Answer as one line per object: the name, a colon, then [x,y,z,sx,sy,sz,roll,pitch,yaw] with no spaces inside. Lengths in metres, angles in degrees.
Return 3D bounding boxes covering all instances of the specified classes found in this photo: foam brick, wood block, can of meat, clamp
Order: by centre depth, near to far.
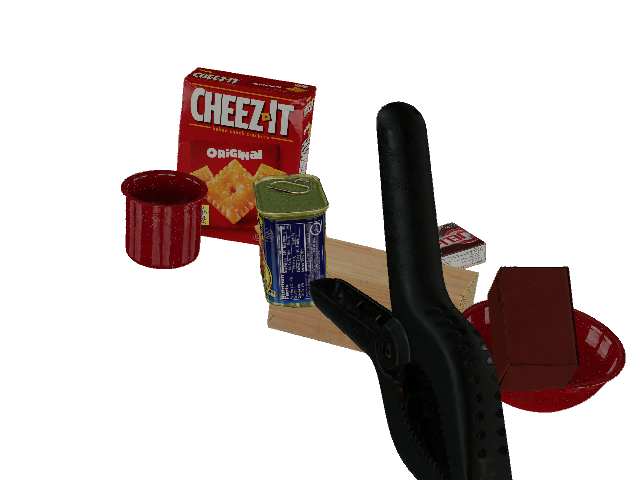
clamp: [0.050,0.044,0.547,0.036,0.165,0.210,-6,46,-21]
foam brick: [0.152,0.063,0.765,0.051,0.078,0.053,1,-27,-2]
can of meat: [-0.024,-0.001,0.885,0.057,0.084,0.102,-4,21,-5]
wood block: [0.056,0.065,1.162,0.206,0.091,0.090,14,22,16]

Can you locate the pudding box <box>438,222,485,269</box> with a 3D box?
pudding box: [0.177,0.016,1.597,0.113,0.039,0.090,-18,27,-21]

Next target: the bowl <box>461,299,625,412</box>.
bowl: [0.206,0.117,1.025,0.162,0.055,0.162,4,27,-2]

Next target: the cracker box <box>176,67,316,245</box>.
cracker box: [-0.102,-0.105,1.399,0.164,0.214,0.072,10,23,7]

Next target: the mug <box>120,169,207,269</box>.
mug: [-0.176,-0.027,1.171,0.093,0.081,0.117,-9,31,-26]
